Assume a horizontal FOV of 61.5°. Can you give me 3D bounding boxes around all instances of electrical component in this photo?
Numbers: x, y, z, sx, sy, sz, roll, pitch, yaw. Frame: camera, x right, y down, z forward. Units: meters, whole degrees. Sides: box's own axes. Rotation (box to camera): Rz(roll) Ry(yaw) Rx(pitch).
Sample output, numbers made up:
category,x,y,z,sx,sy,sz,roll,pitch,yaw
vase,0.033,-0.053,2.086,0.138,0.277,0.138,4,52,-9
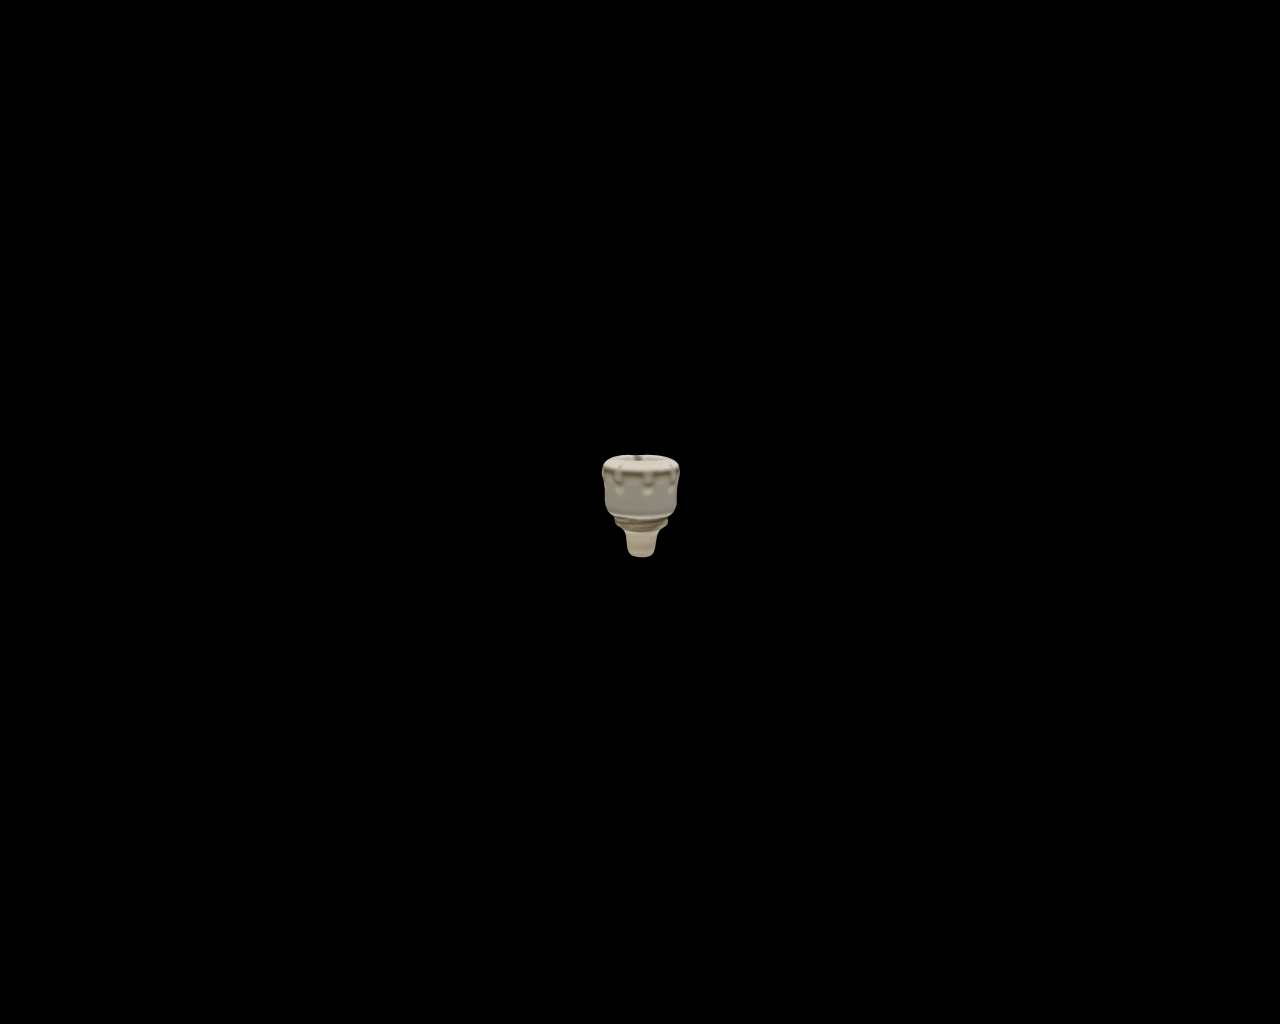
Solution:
category,x,y,z,sx,sy,sz,roll,pitch,yaw
electrical component,0.001,-0.003,0.650,0.048,0.062,0.048,0,11,0
